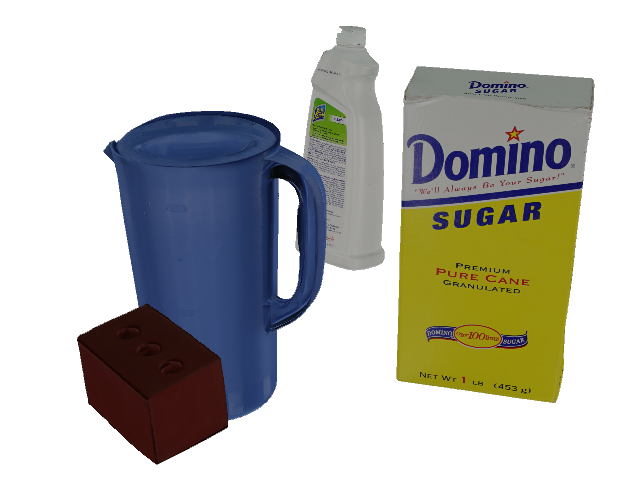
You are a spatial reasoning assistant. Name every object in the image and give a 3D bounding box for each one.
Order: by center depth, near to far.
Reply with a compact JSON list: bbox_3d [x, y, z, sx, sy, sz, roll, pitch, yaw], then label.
[{"bbox_3d":[0.089,0.000,0.567,0.093,0.176,0.048,6,32,13],"label":"sugar box"},{"bbox_3d":[-0.099,0.083,0.628,0.052,0.051,0.078,-25,39,-35],"label":"foam brick"},{"bbox_3d":[-0.084,0.024,0.874,0.144,0.243,0.149,-12,27,-21],"label":"pitcher"},{"bbox_3d":[0.029,-0.101,1.148,0.103,0.251,0.067,18,21,38],"label":"bleach bottle"}]
